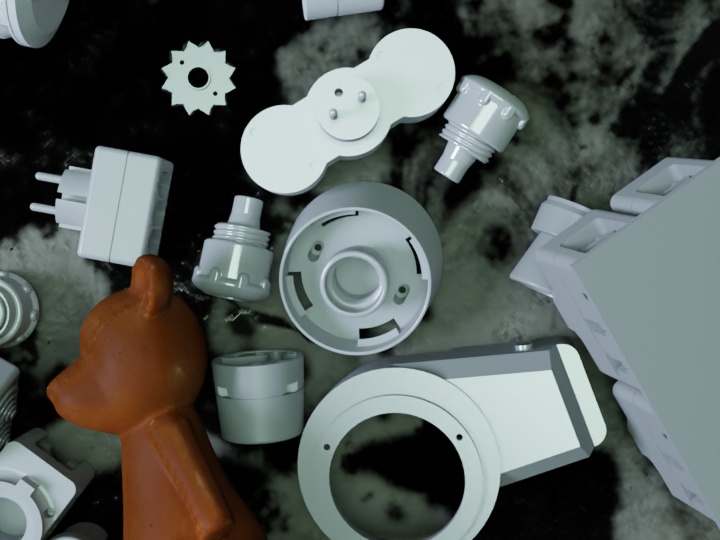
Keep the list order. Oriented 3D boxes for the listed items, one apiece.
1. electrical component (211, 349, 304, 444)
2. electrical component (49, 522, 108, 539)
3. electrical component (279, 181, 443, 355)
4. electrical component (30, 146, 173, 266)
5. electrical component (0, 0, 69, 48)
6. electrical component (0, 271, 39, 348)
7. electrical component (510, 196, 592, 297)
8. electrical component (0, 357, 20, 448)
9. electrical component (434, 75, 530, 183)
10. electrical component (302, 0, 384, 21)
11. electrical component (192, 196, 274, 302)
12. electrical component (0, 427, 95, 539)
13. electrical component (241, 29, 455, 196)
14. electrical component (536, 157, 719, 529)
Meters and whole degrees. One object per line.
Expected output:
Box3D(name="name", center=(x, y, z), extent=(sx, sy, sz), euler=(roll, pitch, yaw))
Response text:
Box3D(name="electrical component", center=(-0.060, 0.075, 0.646), extent=(0.055, 0.055, 0.047), euler=(-4, 96, 0))
Box3D(name="electrical component", center=(-0.172, 0.175, 0.651), extent=(0.040, 0.046, 0.040), euler=(0, 92, -1))
Box3D(name="electrical component", center=(0.000, 0.000, 0.652), extent=(0.099, 0.064, 0.099), euler=(1, 104, 5))
Box3D(name="electrical component", center=(-0.158, -0.041, 0.645), extent=(0.077, 0.047, 0.065), euler=(10, 91, -1))
Box3D(name="electrical component", center=(-0.203, -0.173, 0.626), extent=(0.051, 0.080, 0.080), euler=(12, 91, 4))
Box3D(name="electrical component", center=(-0.222, 0.025, 0.639), extent=(0.048, 0.062, 0.048), euler=(0, 91, 0))
Box3D(name="electrical component", center=(0.122, -0.012, 0.650), extent=(0.045, 0.045, 0.055), euler=(24, 91, -1))
Box3D(name="electrical component", center=(-0.249, 0.072, 0.624), extent=(0.100, 0.099, 0.048), euler=(30, 52, -2))
Box3D(name="electrical component", center=(0.069, -0.083, 0.648), extent=(0.048, 0.048, 0.062), euler=(32, 98, -1))
Box3D(name="electrical component", center=(-0.011, -0.178, 0.640), extent=(0.047, 0.055, 0.055), euler=(-5, 92, -4))
Box3D(name="electrical component", center=(-0.073, -0.013, 0.649), extent=(0.048, 0.048, 0.062), euler=(11, 84, -1))
Box3D(name="electrical component", center=(-0.210, 0.147, 0.645), extent=(0.050, 0.055, 0.089), euler=(37, 91, -1))
Box3D(name="electrical component", center=(-0.007, -0.093, 0.632), extent=(0.138, 0.073, 0.052), euler=(-31, 92, 0))
Box3D(name="electrical component", center=(0.193, 0.040, 0.621), extent=(0.105, 0.060, 0.186), euler=(-35, 106, -9))
